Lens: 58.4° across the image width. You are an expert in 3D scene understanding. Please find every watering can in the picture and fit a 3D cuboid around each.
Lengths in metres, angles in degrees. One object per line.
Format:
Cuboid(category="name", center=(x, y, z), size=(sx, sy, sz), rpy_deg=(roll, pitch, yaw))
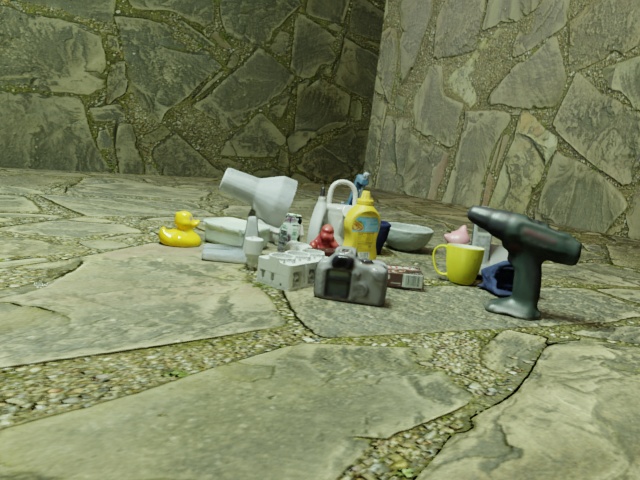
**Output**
Cuboid(category="watering can", center=(0.066, -0.081, 1.697), size=(0.101, 0.194, 0.172), rpy_deg=(0, 12, -33))

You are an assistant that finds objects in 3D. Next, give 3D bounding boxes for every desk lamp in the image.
Cuboid(category="desk lamp", center=(-0.163, -0.055, 1.336), size=(0.203, 0.213, 0.118), rpy_deg=(5, 10, -9))

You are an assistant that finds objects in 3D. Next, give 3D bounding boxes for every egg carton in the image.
Cuboid(category="egg carton", center=(-0.117, -0.030, 1.640), size=(0.107, 0.069, 0.149), rpy_deg=(-1, 13, -40))

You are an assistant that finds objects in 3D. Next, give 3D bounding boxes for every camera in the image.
Cuboid(category="camera", center=(0.067, 0.062, 1.159), size=(0.143, 0.101, 0.137), rpy_deg=(8, 10, 6))

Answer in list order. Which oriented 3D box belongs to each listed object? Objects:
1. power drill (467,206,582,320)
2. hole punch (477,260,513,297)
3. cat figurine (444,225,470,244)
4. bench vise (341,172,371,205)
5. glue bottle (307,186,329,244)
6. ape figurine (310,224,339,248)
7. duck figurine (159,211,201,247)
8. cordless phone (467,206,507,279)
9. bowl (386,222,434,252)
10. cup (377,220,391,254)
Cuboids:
Cuboid(category="power drill", center=(0.399, 0.047, 1.167), size=(0.229, 0.208, 0.076), rpy_deg=(11, 11, 20))
Cuboid(category="hole punch", center=(0.437, 0.082, 1.339), size=(0.109, 0.091, 0.101), rpy_deg=(4, 10, -17))
Cuboid(category="cat figurine", center=(0.405, 0.020, 1.589), size=(0.127, 0.118, 0.067), rpy_deg=(9, 10, 13))
Cuboid(category="bench vise", center=(0.100, -0.113, 1.828), size=(0.122, 0.220, 0.206), rpy_deg=(-1, 13, -39))
Cuboid(category="glue bottle", center=(0.000, -0.066, 1.628), size=(0.037, 0.173, 0.078), rpy_deg=(11, 11, 23))
Cuboid(category="ape figurine", center=(0.013, 0.005, 1.469), size=(0.077, 0.092, 0.076), rpy_deg=(9, 10, 11))
Cuboid(category="duck figurine", center=(-0.348, -0.030, 1.433), size=(0.105, 0.086, 0.077), rpy_deg=(2, 11, -25))
Cuboid(category="cordless phone", center=(0.452, 0.009, 1.487), size=(0.148, 0.185, 0.094), rpy_deg=(5, 10, -10))
Cuboid(category="bowl", center=(0.261, -0.006, 1.755), size=(0.167, 0.075, 0.167), rpy_deg=(7, 10, -1))
Cuboid(category="cup", center=(0.143, -0.011, 1.642), size=(0.092, 0.095, 0.117), rpy_deg=(-2, 14, -42))
